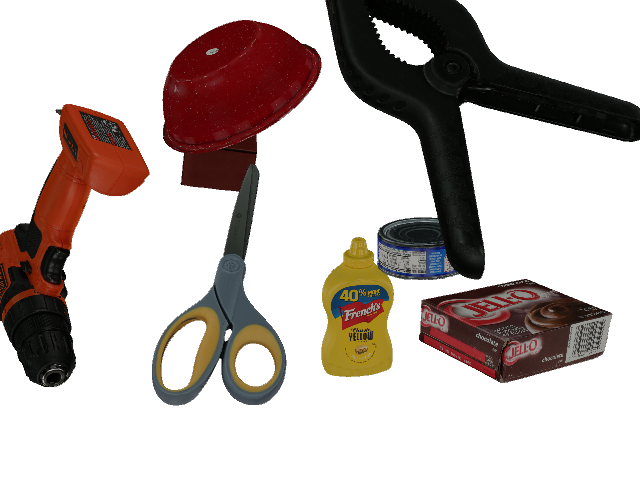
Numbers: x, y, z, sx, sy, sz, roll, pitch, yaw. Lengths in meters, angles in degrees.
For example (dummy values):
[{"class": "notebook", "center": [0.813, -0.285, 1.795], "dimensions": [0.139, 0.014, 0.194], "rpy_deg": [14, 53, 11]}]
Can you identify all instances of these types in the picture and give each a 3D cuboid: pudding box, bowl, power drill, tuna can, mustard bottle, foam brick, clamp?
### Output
[{"class": "pudding box", "center": [0.143, 0.064, 0.791], "dimensions": [0.113, 0.039, 0.090], "rpy_deg": [-6, 20, -35]}, {"class": "bowl", "center": [-0.083, -0.150, 0.959], "dimensions": [0.162, 0.055, 0.162], "rpy_deg": [-20, 35, 15]}, {"class": "power drill", "center": [-0.205, 0.000, 0.854], "dimensions": [0.057, 0.188, 0.185], "rpy_deg": [16, 25, -37]}, {"class": "tuna can", "center": [0.095, 0.006, 0.985], "dimensions": [0.086, 0.034, 0.086], "rpy_deg": [-2, 18, 1]}, {"class": "mustard bottle", "center": [0.050, 0.087, 1.435], "dimensions": [0.096, 0.192, 0.058], "rpy_deg": [-3, 22, -8]}, {"class": "foam brick", "center": [-0.110, -0.090, 1.168], "dimensions": [0.078, 0.051, 0.053], "rpy_deg": [6, 30, -6]}, {"class": "clamp", "center": [0.072, -0.084, 0.633], "dimensions": [0.164, 0.210, 0.036], "rpy_deg": [-45, -11, -27]}]

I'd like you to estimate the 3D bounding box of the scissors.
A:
[{"class": "scissors", "center": [-0.047, 0.033, 0.735], "dimensions": [0.096, 0.201, 0.016], "rpy_deg": [20, -34, 11]}]
